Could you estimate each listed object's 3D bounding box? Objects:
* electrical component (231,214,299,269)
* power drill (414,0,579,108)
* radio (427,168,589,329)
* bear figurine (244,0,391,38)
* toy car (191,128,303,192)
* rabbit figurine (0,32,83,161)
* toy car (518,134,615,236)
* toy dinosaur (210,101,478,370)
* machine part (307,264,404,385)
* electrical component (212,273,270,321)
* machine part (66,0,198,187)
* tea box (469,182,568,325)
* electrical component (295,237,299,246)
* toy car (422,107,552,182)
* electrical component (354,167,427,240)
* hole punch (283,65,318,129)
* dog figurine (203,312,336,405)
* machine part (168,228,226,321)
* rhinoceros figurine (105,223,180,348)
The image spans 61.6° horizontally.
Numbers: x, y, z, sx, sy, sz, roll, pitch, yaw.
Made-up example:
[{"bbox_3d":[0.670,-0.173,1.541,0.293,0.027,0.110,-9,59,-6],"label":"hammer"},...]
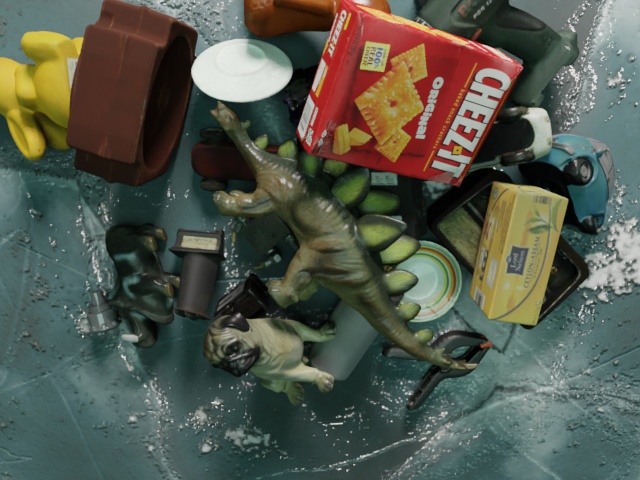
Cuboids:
[{"bbox_3d":[-0.084,-0.006,0.793,0.078,0.045,0.102,-32,104,8],"label":"electrical component"},{"bbox_3d":[0.212,-0.247,0.684,0.207,0.086,0.232,26,114,-24],"label":"power drill"},{"bbox_3d":[0.275,0.008,0.793,0.131,0.073,0.229,-43,103,10],"label":"radio"},{"bbox_3d":[0.002,-0.309,0.673,0.196,0.120,0.131,0,102,-3],"label":"bear figurine"},{"bbox_3d":[-0.081,-0.109,0.760,0.202,0.053,0.089,3,111,2],"label":"toy car"},{"bbox_3d":[-0.368,-0.194,0.714,0.173,0.122,0.162,7,116,11],"label":"rabbit figurine"},{"bbox_3d":[0.363,-0.089,0.756,0.103,0.109,0.161,-39,113,-10],"label":"toy car"},{"bbox_3d":[0.020,0.009,0.700,0.198,0.105,0.471,-33,99,18],"label":"toy dinosaur"},{"bbox_3d":[0.052,0.126,0.810,0.079,0.079,0.243,27,110,-9],"label":"machine part"},{"bbox_3d":[-0.132,0.111,0.813,0.119,0.075,0.047,-37,105,12],"label":"electrical component"},{"bbox_3d":[-0.225,-0.177,0.660,0.087,0.201,0.201,18,105,-4],"label":"machine part"},{"bbox_3d":[0.256,0.015,0.708,0.068,0.098,0.169,8,106,-3],"label":"tea box"},{"bbox_3d":[-0.002,-0.002,0.800,0.063,0.021,0.094,-24,106,-21],"label":"electrical component"},{"bbox_3d":[0.208,-0.128,0.733,0.202,0.056,0.073,-9,94,30],"label":"toy car"},{"bbox_3d":[0.089,-0.043,0.759,0.115,0.058,0.134,6,109,31],"label":"electrical component"},{"bbox_3d":[0.016,-0.180,0.709,0.116,0.142,0.092,-11,128,7],"label":"hole punch"},{"bbox_3d":[-0.094,0.158,0.765,0.190,0.121,0.172,18,143,-30],"label":"dog figurine"},{"bbox_3d":[-0.181,0.048,0.783,0.084,0.039,0.139,3,68,-8],"label":"machine part"},{"bbox_3d":[-0.266,0.069,0.796,0.112,0.073,0.190,-8,106,-1],"label":"rhinoceros figurine"}]
